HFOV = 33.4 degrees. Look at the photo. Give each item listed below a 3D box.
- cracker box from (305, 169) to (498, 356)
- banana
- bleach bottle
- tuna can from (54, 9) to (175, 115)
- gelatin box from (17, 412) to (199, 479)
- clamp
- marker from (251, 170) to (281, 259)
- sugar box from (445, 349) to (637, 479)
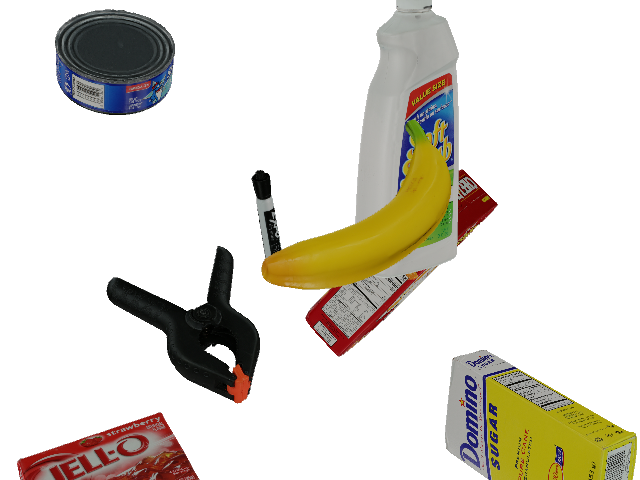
[{"bbox_3d":[0.094,0.024,1.269,0.214,0.072,0.163,-49,-9,34],"label":"cracker box"},{"bbox_3d":[0.040,-0.014,0.750,0.070,0.037,0.197,30,48,19],"label":"banana"},{"bbox_3d":[0.076,-0.098,0.955,0.102,0.251,0.068,-14,24,-29],"label":"bleach bottle"},{"bbox_3d":[-0.150,-0.131,0.782,0.086,0.086,0.034,0,-43,-12],"label":"tuna can"},{"bbox_3d":[-0.118,0.138,0.599,0.089,0.030,0.073,-16,28,-20],"label":"gelatin box"},{"bbox_3d":[-0.097,0.068,0.935,0.120,0.039,0.172,-29,54,-25],"label":"clamp"},{"bbox_3d":[-0.054,-0.018,1.110,0.020,0.121,0.020,-6,32,3],"label":"marker"},{"bbox_3d":[0.174,0.166,0.874,0.048,0.093,0.176,-11,22,-34],"label":"sugar box"}]
